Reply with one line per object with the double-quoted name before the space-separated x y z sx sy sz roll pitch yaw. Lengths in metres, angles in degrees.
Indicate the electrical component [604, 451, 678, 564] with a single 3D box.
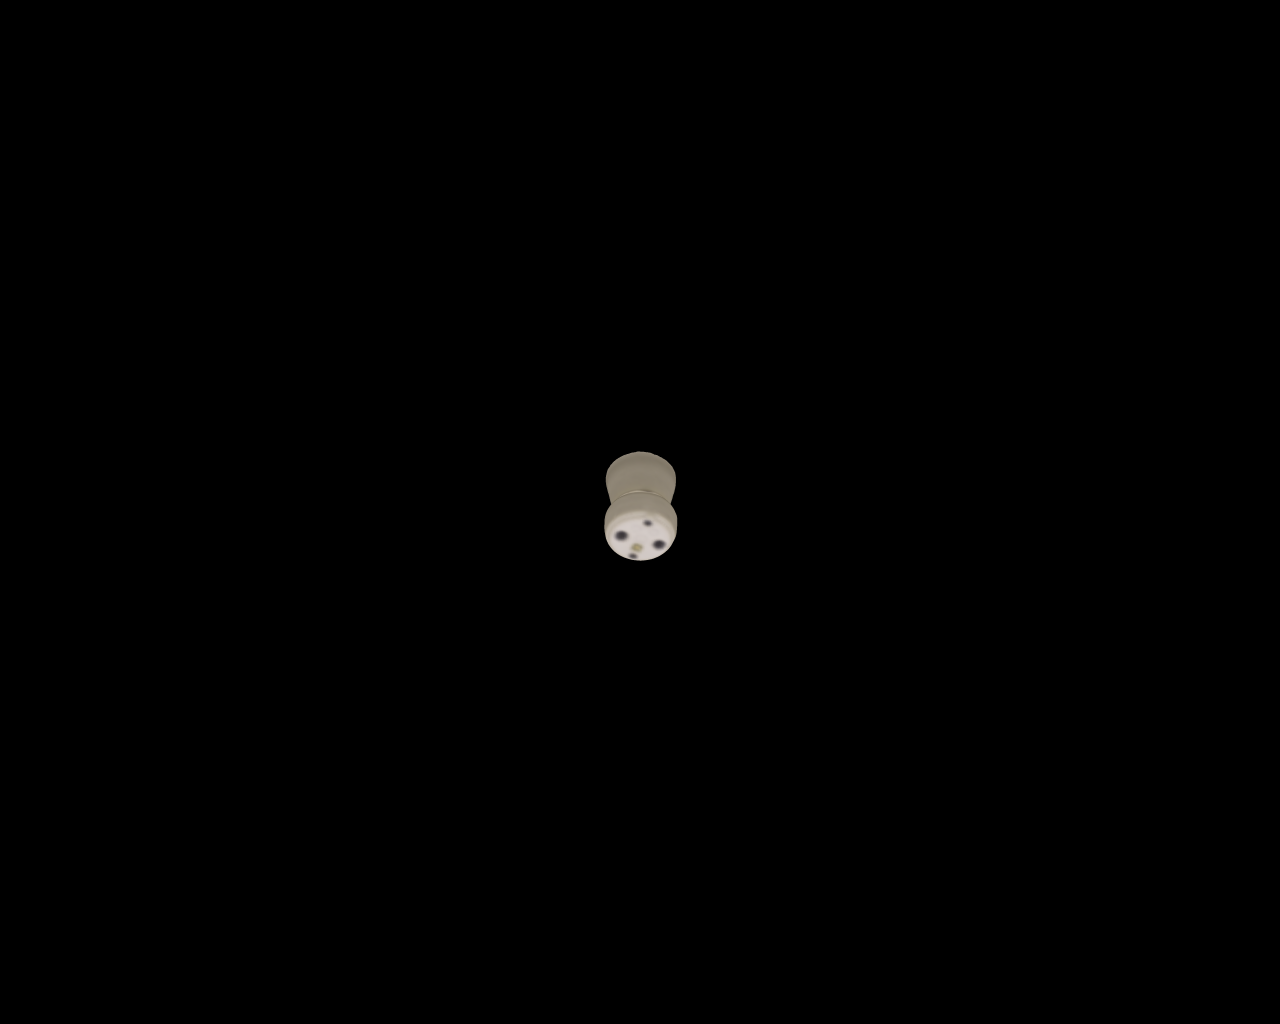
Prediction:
"electrical component" 0.001 -0.003 0.650 0.045 0.044 0.055 0 44 0
